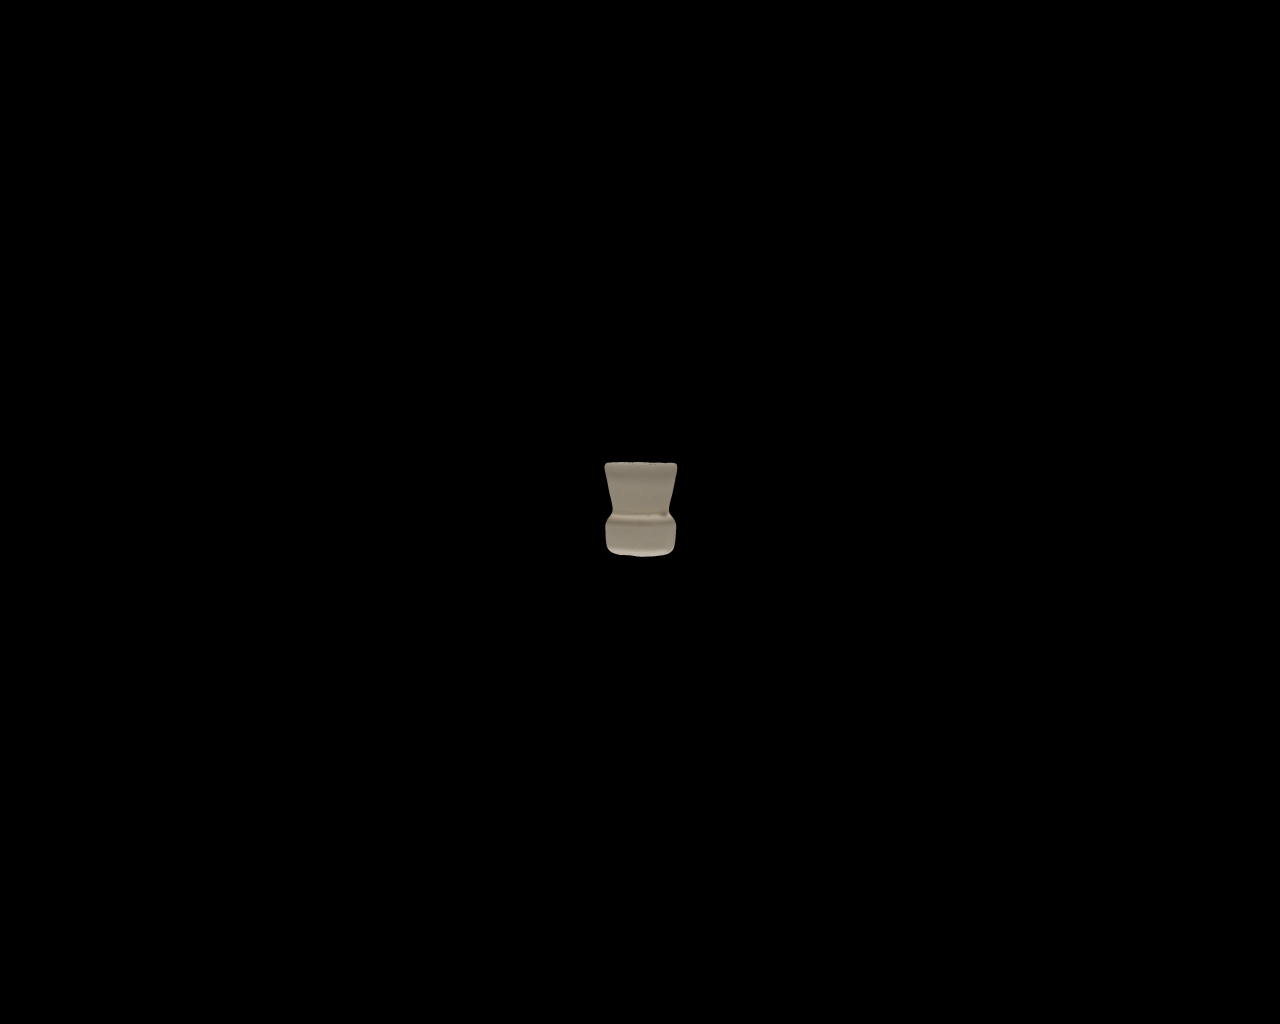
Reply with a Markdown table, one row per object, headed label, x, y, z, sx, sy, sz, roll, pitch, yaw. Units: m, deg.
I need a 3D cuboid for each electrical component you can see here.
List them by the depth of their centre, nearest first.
| label | x | y | z | sx | sy | sz | roll | pitch | yaw |
| --- | --- | --- | --- | --- | --- | --- | --- | --- | --- |
| electrical component | 0.001 | -0.003 | 0.650 | 0.045 | 0.055 | 0.045 | 0 | 5 | 0 |
